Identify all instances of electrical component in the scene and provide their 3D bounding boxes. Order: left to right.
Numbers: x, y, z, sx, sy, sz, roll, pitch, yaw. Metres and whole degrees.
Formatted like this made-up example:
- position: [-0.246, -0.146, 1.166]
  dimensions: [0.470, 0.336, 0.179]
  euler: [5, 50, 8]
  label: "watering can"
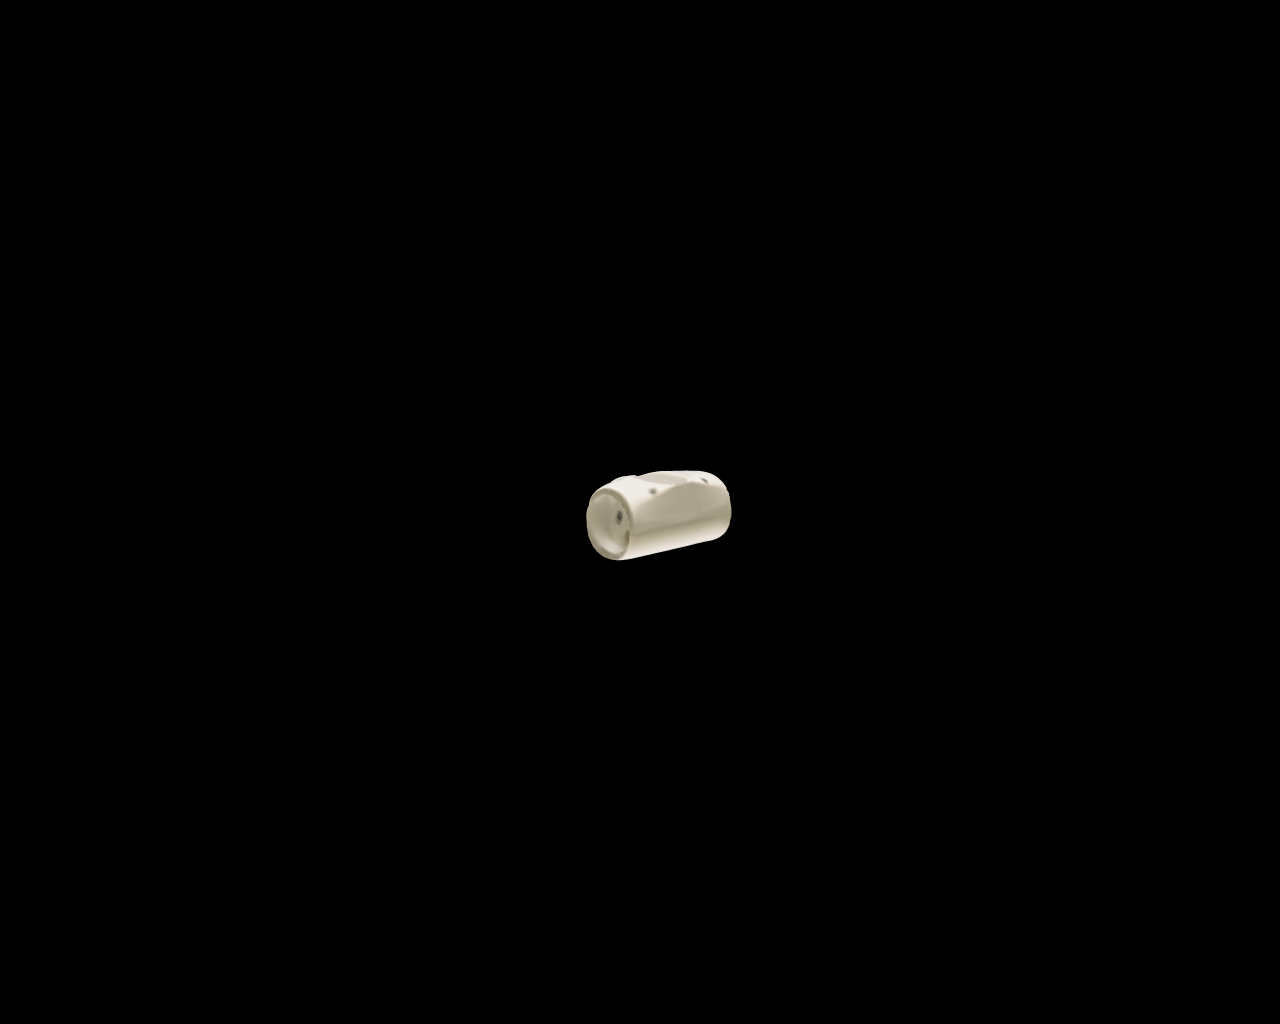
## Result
- position: [0.001, -0.003, 0.650]
  dimensions: [0.077, 0.043, 0.079]
  euler: [-11, 18, -37]
  label: "electrical component"
